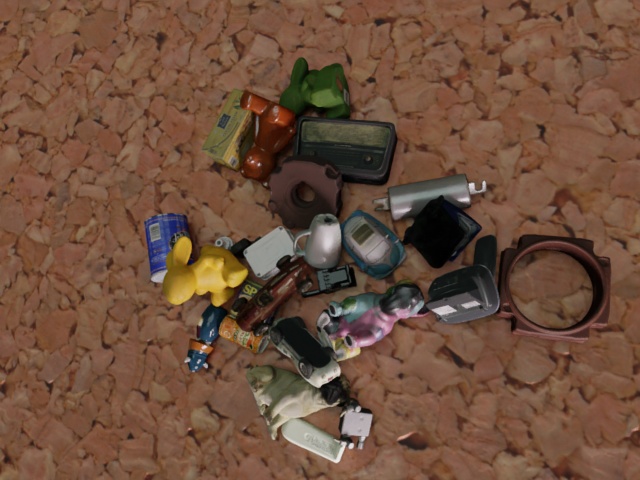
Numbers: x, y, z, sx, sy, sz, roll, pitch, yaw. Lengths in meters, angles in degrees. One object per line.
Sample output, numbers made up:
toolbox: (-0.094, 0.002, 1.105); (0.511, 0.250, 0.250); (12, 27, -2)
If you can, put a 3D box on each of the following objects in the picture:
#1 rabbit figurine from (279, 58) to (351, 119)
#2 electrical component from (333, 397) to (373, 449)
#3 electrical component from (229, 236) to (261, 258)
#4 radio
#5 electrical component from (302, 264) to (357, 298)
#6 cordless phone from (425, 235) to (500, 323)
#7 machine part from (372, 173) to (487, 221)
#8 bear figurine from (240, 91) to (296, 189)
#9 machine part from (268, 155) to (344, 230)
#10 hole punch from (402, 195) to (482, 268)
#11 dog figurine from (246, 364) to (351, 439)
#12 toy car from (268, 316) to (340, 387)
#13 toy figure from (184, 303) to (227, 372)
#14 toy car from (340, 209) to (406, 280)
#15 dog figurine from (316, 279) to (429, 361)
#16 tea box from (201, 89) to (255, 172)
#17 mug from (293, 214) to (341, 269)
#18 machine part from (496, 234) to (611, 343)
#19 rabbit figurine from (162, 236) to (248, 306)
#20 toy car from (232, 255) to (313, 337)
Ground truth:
rabbit figurine: (-0.028, -0.350, 1.266); (0.170, 0.121, 0.159); (-12, 72, 26)
electrical component: (0.068, 0.376, 1.097); (0.078, 0.045, 0.102); (16, 94, -10)
electrical component: (-0.178, 0.018, 1.243); (0.094, 0.063, 0.021); (-33, 72, 3)
radio: (0.054, -0.203, 1.231); (0.230, 0.073, 0.131); (7, 79, 16)
electrical component: (0.017, 0.091, 1.177); (0.119, 0.074, 0.048); (-14, 76, 13)
cordless phone: (0.300, 0.073, 1.113); (0.147, 0.088, 0.184); (-27, 34, 47)
machine part: (0.236, -0.092, 1.162); (0.243, 0.079, 0.079); (-10, 76, 10)
bear figurine: (-0.137, -0.223, 1.237); (0.120, 0.132, 0.195); (33, 104, 25)
machine part: (-0.033, -0.104, 1.199); (0.180, 0.056, 0.179); (6, 113, 14)
hole punch: (0.257, -0.017, 1.119); (0.116, 0.092, 0.142); (52, 130, 25)
dog figurine: (-0.048, 0.305, 1.145); (0.190, 0.121, 0.172); (-24, 61, -16)
toy car: (-0.036, 0.228, 1.132); (0.073, 0.056, 0.202); (-23, 39, -28)
toy figure: (-0.260, 0.222, 1.220); (0.064, 0.058, 0.154); (25, 81, -5)
toy car: (0.106, 0.000, 1.160); (0.109, 0.103, 0.162); (-41, 74, 1)
dog figurine: (0.118, 0.159, 1.127); (0.219, 0.191, 0.108); (-17, 68, -26)
tea box: (-0.203, -0.262, 1.294); (0.068, 0.098, 0.169); (24, 83, 16)
mug: (-0.002, -0.004, 1.165); (0.110, 0.107, 0.081); (3, 34, -9)
machine part: (0.459, 0.094, 1.063); (0.201, 0.087, 0.201); (6, 78, 15)
rabbit figurine: (-0.266, 0.071, 1.154); (0.162, 0.173, 0.122); (56, 135, 7)
toy car: (-0.102, 0.117, 1.148); (0.202, 0.053, 0.089); (-44, 71, 7)
